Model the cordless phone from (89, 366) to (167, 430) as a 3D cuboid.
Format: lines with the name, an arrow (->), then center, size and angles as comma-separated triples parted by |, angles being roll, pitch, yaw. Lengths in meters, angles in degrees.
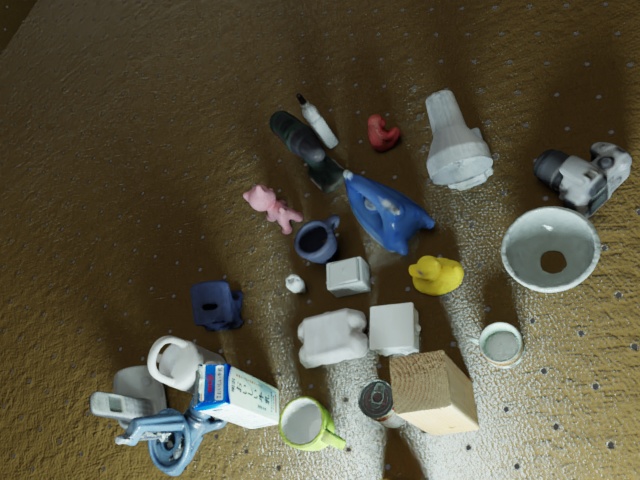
cordless phone -> -0.423, 0.332, 1.240 | 0.094, 0.186, 0.147 | -32, 54, 9

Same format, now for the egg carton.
egg carton -> 0.026, 0.198, 1.153 | 0.150, 0.070, 0.107 | -17, 58, 18

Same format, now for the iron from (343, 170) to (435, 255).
iron -> 0.114, -0.086, 1.216 | 0.119, 0.142, 0.257 | -46, 53, -2

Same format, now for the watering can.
watering can -> -0.280, 0.260, 1.200 | 0.172, 0.195, 0.101 | -16, 58, 19

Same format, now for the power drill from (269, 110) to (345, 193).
power drill -> -0.021, -0.199, 1.304 | 0.075, 0.209, 0.229 | -44, 53, 0

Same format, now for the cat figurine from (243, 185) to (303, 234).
cat figurine -> -0.117, -0.084, 1.349 | 0.127, 0.118, 0.067 | 34, 83, 36

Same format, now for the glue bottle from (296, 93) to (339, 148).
glue bottle -> -0.013, -0.293, 1.373 | 0.037, 0.174, 0.078 | -39, 53, 4

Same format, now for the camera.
camera -> 0.483, -0.132, 1.076 | 0.143, 0.101, 0.136 | -45, 53, -1

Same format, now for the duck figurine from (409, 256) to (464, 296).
duck figurine -> 0.223, 0.060, 1.116 | 0.104, 0.086, 0.077 | -10, 60, 22

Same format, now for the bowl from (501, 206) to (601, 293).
bowl -> 0.419, 0.027, 1.039 | 0.167, 0.075, 0.167 | -12, 59, 21

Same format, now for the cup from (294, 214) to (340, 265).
cup -> 0.011, 0.004, 1.249 | 0.118, 0.095, 0.091 | -48, 53, -3

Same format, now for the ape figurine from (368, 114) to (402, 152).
ape figurine -> 0.139, -0.255, 1.325 | 0.076, 0.092, 0.077 | -46, 53, -1

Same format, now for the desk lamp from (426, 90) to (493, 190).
desk lamp -> 0.271, -0.184, 1.142 | 0.117, 0.214, 0.203 | -18, 57, 18

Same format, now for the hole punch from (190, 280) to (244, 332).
hole punch -> -0.237, 0.150, 1.301 | 0.108, 0.091, 0.101 | -10, 60, 23

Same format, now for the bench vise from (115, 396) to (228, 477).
bench vise -> -0.295, 0.358, 1.138 | 0.121, 0.220, 0.207 | 12, 70, 32
